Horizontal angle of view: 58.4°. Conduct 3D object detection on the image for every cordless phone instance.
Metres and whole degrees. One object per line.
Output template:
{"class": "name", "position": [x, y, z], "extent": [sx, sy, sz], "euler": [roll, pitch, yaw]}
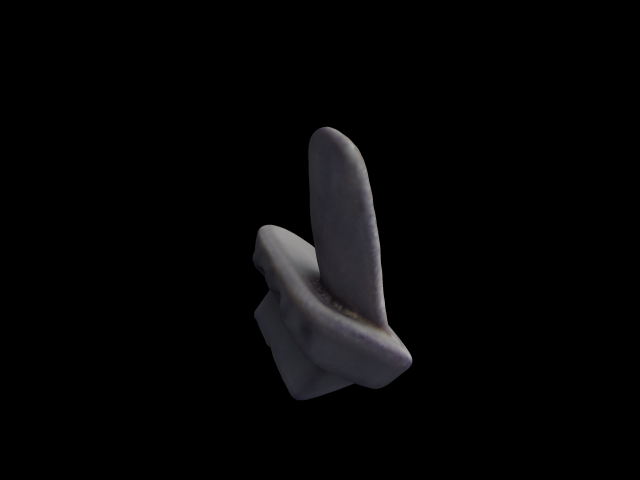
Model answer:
{"class": "cordless phone", "position": [0.004, 0.001, 0.400], "extent": [0.094, 0.185, 0.147], "euler": [-13, 32, -22]}
